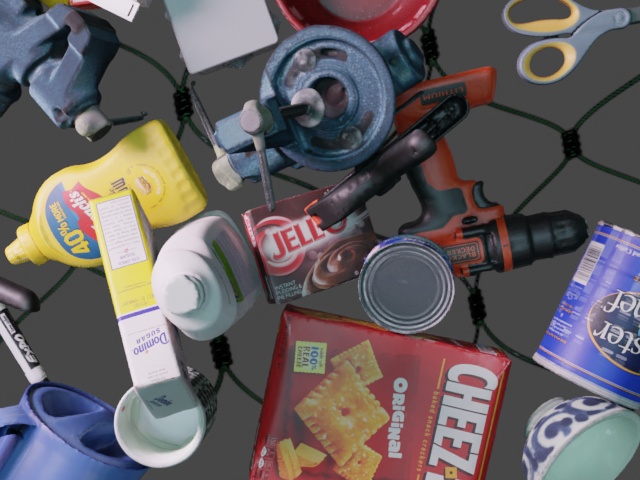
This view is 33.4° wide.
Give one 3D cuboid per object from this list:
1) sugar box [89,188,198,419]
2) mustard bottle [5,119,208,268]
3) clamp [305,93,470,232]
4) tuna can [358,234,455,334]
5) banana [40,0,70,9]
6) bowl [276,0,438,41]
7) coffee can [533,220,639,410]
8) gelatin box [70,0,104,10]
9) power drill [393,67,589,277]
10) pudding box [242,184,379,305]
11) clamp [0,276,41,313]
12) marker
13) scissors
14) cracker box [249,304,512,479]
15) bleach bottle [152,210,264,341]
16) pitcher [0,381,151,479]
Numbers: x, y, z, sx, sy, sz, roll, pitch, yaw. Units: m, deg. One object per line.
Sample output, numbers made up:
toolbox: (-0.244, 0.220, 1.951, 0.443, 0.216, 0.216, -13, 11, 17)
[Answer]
sugar box: (-0.151, 0.055, 0.909, 0.048, 0.093, 0.176, -15, 65, -4)
mustard bottle: (-0.208, -0.029, 1.000, 0.191, 0.058, 0.096, -28, 101, 4)
clamp: (0.051, -0.058, 0.909, 0.172, 0.120, 0.039, -40, 88, 24)
tuna can: (0.078, 0.039, 0.956, 0.086, 0.033, 0.086, 2, 105, 8)
banana: (-0.316, -0.256, 1.006, 0.198, 0.037, 0.069, 20, 92, 2)
bowl: (0.034, -0.249, 0.979, 0.162, 0.055, 0.162, 0, 92, 3)
coffee can: (0.268, 0.067, 0.958, 0.103, 0.103, 0.140, 25, 93, 1)
gelatin box: (-0.201, -0.264, 1.004, 0.073, 0.030, 0.089, -7, 93, 2)
power drill: (0.142, -0.060, 0.981, 0.184, 0.057, 0.187, -11, 92, 4)
pudding box: (-0.006, 0.001, 0.986, 0.113, 0.039, 0.090, -18, 92, -17)
clamp: (-0.383, 0.038, 1.018, 0.165, 0.036, 0.210, -43, 83, 14)
marker: (-0.287, 0.109, 1.030, 0.020, 0.020, 0.121, -31, 91, 4)
scissors: (0.268, -0.186, 0.991, 0.202, 0.016, 0.096, 6, 94, 3)
cracker box: (0.054, 0.162, 0.989, 0.213, 0.072, 0.164, 12, 93, 2)
bleach bottle: (-0.101, 0.028, 0.900, 0.068, 0.251, 0.102, -30, 91, 3)
pitcher: (-0.277, 0.259, 0.978, 0.149, 0.145, 0.243, 33, 97, -2)
